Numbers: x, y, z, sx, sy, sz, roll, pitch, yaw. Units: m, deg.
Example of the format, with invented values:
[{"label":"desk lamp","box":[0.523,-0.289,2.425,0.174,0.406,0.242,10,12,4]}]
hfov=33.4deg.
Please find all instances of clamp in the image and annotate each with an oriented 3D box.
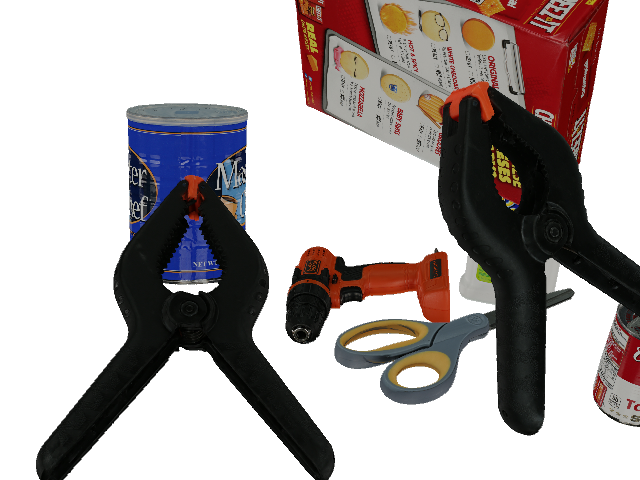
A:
[{"label":"clamp","box":[0.102,0.007,0.531,0.120,0.171,0.039,-41,10,-28]},{"label":"clamp","box":[-0.068,0.054,0.640,0.164,0.210,0.036,6,-33,-2]}]

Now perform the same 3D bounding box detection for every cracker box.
[{"label":"cracker box","box":[0.086,-0.133,0.759,0.214,0.072,0.164,27,-31,24]}]

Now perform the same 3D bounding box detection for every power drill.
[{"label":"power drill","box":[0.055,0.062,1.233,0.188,0.057,0.184,1,28,6]}]

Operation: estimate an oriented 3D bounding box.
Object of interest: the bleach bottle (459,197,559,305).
[{"label":"bleach bottle","box":[0.206,-0.058,1.096,0.103,0.251,0.068,9,20,15]}]

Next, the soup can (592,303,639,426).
[{"label":"soup can","box":[0.287,0.108,0.956,0.068,0.102,0.068,3,36,-3]}]

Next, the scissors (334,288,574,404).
[{"label":"scissors","box":[0.111,0.074,0.764,0.201,0.016,0.096,-7,32,-14]}]

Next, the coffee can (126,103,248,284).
[{"label":"coffee can","box":[-0.115,-0.043,0.921,0.103,0.140,0.103,1,14,-1]}]
